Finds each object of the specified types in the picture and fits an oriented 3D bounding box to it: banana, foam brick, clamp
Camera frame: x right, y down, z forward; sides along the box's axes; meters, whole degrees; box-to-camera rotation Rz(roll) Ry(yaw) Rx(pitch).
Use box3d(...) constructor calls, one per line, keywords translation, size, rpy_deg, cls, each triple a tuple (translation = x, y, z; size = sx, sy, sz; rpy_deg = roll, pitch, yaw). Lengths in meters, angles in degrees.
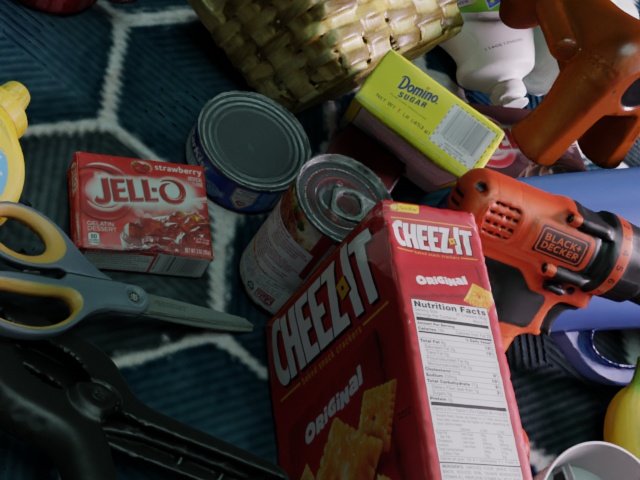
box3d(translation=(0.232, 0.178, 0.725), size=(0.037, 0.070, 0.198), rpy_deg=(-2, 51, -12), cls="banana")
box3d(translation=(0.014, -0.032, 0.744), size=(0.051, 0.078, 0.053), rpy_deg=(36, 47, -2), cls="foam brick")
box3d(translation=(-0.126, 0.101, 0.568), size=(0.210, 0.036, 0.164), rpy_deg=(36, 19, 11), cls="clamp")

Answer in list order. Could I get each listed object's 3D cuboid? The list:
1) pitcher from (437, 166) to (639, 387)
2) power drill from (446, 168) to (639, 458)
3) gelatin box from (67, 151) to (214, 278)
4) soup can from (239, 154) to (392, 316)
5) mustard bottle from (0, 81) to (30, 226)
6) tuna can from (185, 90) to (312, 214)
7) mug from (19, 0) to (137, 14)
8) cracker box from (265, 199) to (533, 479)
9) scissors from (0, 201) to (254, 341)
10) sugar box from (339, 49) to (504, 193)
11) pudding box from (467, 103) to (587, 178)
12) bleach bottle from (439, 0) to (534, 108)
box3d(translation=(0.206, 0.019, 0.792), size=(0.242, 0.145, 0.149), rpy_deg=(-4, 40, -27), cls="pitcher")
box3d(translation=(0.136, 0.063, 0.682), size=(0.184, 0.188, 0.057), rpy_deg=(21, 14, -14), cls="power drill")
box3d(translation=(-0.117, -0.017, 0.692), size=(0.089, 0.030, 0.073), rpy_deg=(6, 56, -26), cls="gelatin box")
box3d(translation=(-0.005, 0.001, 0.694), size=(0.068, 0.102, 0.068), rpy_deg=(15, 52, -20), cls="soup can")
box3d(translation=(-0.230, -0.034, 0.622), size=(0.096, 0.058, 0.191), rpy_deg=(38, 49, -7), cls="mustard bottle")
box3d(translation=(-0.052, -0.062, 0.756), size=(0.086, 0.034, 0.086), rpy_deg=(14, 54, -20), cls="tuna can")
box3d(translation=(-0.173, -0.210, 0.756), size=(0.117, 0.082, 0.093), rpy_deg=(29, 50, -9), cls="mug")
box3d(translation=(0.035, 0.110, 0.604), size=(0.072, 0.164, 0.214), rpy_deg=(9, 56, -26), cls="cracker box")
box3d(translation=(-0.127, 0.020, 0.640), size=(0.201, 0.016, 0.096), rpy_deg=(0, 58, -50), cls="scissors")
box3d(translation=(0.065, -0.078, 0.749), size=(0.093, 0.176, 0.048), rpy_deg=(37, 91, -3), cls="sugar box")
box3d(translation=(0.161, -0.064, 0.872), size=(0.113, 0.039, 0.090), rpy_deg=(3, 58, -28), cls="pudding box")
box3d(translation=(0.113, -0.222, 0.931), size=(0.102, 0.068, 0.251), rpy_deg=(-19, 74, -3), cls="bleach bottle")
